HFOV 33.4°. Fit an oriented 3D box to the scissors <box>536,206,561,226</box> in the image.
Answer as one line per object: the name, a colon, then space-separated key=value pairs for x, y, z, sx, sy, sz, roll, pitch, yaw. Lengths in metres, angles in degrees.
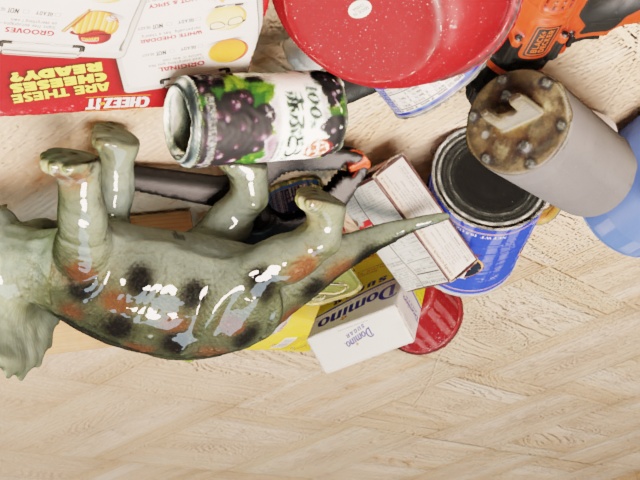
scissors: x=0.182 y=-0.051 z=1.013 sx=0.096 sy=0.016 sz=0.201 roll=-19 pitch=154 yaw=14

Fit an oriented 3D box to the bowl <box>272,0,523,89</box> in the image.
bowl: x=0.031 y=-0.142 z=0.603 sx=0.162 sy=0.055 sz=0.162 roll=14 pitch=136 yaw=14

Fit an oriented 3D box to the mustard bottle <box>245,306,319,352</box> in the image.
mustard bottle: x=0.004 y=0.094 z=1.185 sx=0.191 sy=0.058 sz=0.096 roll=8 pitch=149 yaw=-37

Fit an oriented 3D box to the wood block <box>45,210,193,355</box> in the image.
wood block: x=-0.212 y=0.041 z=0.933 sx=0.206 sy=0.091 sz=0.090 roll=-6 pitch=154 yaw=-14

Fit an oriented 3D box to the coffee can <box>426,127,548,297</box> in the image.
coffee can: x=0.139 y=-0.023 z=0.948 sx=0.102 sy=0.103 sz=0.140 roll=-9 pitch=155 yaw=-8

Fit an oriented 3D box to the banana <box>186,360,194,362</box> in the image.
banana: x=-0.103 y=0.045 z=1.021 sx=0.037 sy=0.069 sz=0.198 roll=7 pitch=145 yaw=-9

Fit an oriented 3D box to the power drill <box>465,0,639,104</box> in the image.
power drill: x=0.207 y=-0.151 z=0.763 sx=0.187 sy=0.057 sz=0.184 roll=-8 pitch=159 yaw=-12

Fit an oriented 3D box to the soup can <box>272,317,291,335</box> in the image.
soup can: x=-0.053 y=0.053 z=1.043 sx=0.068 sy=0.068 sz=0.102 roll=-8 pitch=165 yaw=-10

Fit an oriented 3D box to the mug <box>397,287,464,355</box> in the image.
mug: x=0.088 y=0.075 z=1.139 sx=0.117 sy=0.093 sz=0.081 roll=-41 pitch=146 yaw=3

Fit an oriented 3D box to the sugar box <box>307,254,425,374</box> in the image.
sugar box: x=0.050 y=0.054 z=1.016 sx=0.093 sy=0.048 sz=0.176 roll=-23 pitch=-165 yaw=19

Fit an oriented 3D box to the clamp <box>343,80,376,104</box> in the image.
clamp: x=-0.037 y=-0.082 z=0.759 sx=0.171 sy=0.039 sz=0.120 roll=-22 pitch=169 yaw=-47

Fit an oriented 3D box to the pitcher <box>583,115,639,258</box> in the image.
pitcher: x=0.325 y=-0.073 z=0.894 sx=0.149 sy=0.145 sz=0.243 roll=3 pitch=154 yaw=-29

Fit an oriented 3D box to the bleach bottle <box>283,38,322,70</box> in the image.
bleach bottle: x=0.069 y=-0.174 z=0.647 sx=0.251 sy=0.068 sz=0.102 roll=-28 pitch=147 yaw=35

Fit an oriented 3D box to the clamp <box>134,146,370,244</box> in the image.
clamp: x=-0.054 y=-0.014 z=0.873 sx=0.210 sy=0.164 sz=0.036 roll=-19 pitch=-160 yaw=-3

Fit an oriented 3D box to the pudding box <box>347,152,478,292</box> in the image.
pudding box: x=0.072 y=-0.012 z=0.904 sx=0.039 sy=0.113 sz=0.090 roll=-40 pitch=-173 yaw=-22

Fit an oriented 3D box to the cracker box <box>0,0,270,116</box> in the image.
cracker box: x=-0.110 y=-0.157 z=0.585 sx=0.164 sy=0.072 sz=0.214 roll=-5 pitch=155 yaw=-18

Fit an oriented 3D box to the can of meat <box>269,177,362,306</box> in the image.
can of meat: x=-0.006 y=0.001 z=0.953 sx=0.057 sy=0.084 sz=0.102 roll=-18 pitch=155 yaw=10

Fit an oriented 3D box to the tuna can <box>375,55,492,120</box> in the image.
tuna can: x=0.075 y=-0.123 z=0.726 sx=0.086 sy=0.086 sz=0.033 roll=-29 pitch=115 yaw=31
